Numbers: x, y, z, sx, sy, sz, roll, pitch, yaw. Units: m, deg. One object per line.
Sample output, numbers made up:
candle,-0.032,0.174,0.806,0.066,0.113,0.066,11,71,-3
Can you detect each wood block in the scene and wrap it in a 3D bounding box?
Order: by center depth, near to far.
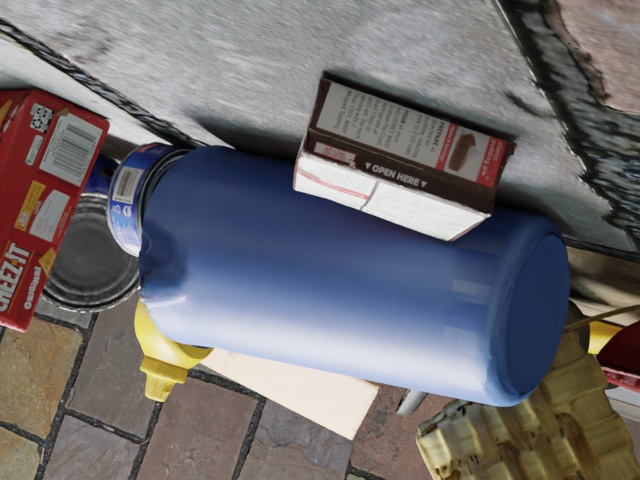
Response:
wood block,-0.031,0.113,1.139,0.206,0.091,0.090,27,-143,4

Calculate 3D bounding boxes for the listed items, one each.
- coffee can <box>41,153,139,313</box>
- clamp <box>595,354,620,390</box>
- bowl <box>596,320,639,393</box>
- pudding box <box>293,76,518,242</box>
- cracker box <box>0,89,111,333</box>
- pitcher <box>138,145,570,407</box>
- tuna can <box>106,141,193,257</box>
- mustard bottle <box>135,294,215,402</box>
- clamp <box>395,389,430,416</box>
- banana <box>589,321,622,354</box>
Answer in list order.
coffee can,-0.201,-0.011,0.910,0.102,0.103,0.140,21,-168,-20
clamp,0.278,0.123,1.024,0.120,0.039,0.171,4,-175,37
bowl,0.289,0.099,0.826,0.162,0.055,0.162,19,174,2
pudding box,0.034,-0.034,0.502,0.090,0.039,0.113,18,175,0
cracker box,-0.261,-0.030,0.819,0.072,0.164,0.214,26,171,-35
pitcher,0.025,0.017,0.650,0.243,0.149,0.145,11,155,33
tuna can,-0.110,-0.027,0.768,0.034,0.086,0.086,12,171,38
mustard bottle,-0.115,0.048,0.940,0.058,0.191,0.096,15,173,32
clamp,0.102,0.079,0.974,0.210,0.036,0.164,-27,114,39
banana,0.182,0.074,0.982,0.198,0.037,0.069,16,164,7
